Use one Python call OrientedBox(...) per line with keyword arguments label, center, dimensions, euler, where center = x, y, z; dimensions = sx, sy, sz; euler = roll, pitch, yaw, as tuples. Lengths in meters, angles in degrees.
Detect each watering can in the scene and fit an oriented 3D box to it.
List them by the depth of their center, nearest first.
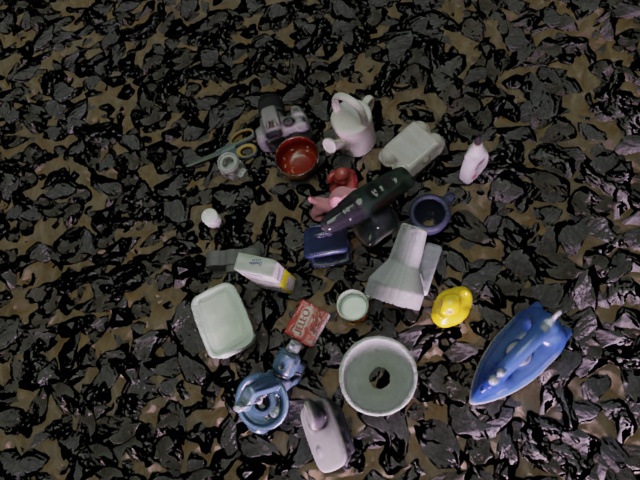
OrientedBox(label="watering can", center=(0.074, -0.280, 1.374), dimensions=(0.100, 0.194, 0.173), euler=(11, 74, 14))

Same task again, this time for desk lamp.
OrientedBox(label="desk lamp", center=(0.182, 0.062, 1.225), dimensions=(0.117, 0.214, 0.203), euler=(17, 75, 16))

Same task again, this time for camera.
OrientedBox(label="camera", center=(-0.105, -0.316, 1.470), dimensions=(0.143, 0.101, 0.137), euler=(-16, 69, 5))

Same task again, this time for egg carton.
OrientedBox(label="egg carton", center=(0.223, -0.216, 1.391), dimensions=(0.150, 0.069, 0.107), euler=(-43, 69, -6))

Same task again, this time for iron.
OrientedBox(label="iron", center=(0.399, 0.238, 1.163), dimensions=(0.258, 0.142, 0.118), euler=(-45, 69, -6))

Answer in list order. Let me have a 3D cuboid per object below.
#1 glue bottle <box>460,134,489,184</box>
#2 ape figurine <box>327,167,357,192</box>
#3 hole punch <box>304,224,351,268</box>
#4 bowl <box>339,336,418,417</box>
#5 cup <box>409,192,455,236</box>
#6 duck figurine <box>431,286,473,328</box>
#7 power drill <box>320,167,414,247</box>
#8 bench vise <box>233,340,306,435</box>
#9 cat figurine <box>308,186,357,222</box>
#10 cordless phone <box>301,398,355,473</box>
OrientedBox(label="glue bottle", center=(0.354, -0.193, 1.303), dimensions=(0.037, 0.173, 0.078), euler=(37, 81, 20))
OrientedBox(label="ape figurine", center=(0.055, -0.148, 1.387), dimensions=(0.076, 0.092, 0.077), euler=(-38, 69, -4))
OrientedBox(label="hole punch", center=(0.012, 0.005, 1.342), dimensions=(0.108, 0.091, 0.101), euler=(-11, 70, 7))
OrientedBox(label="bowl", center=(0.127, 0.294, 1.230), dimensions=(0.167, 0.075, 0.167), euler=(-3, 71, 9))
OrientedBox(label="cup", center=(0.261, -0.057, 1.316), dimensions=(0.118, 0.095, 0.091), euler=(-40, 69, -5))
OrientedBox(label="duck figurine", center=(0.288, 0.139, 1.248), dimensions=(0.104, 0.086, 0.077), euler=(-42, 69, -5))
OrientedBox(label="power drill", center=(0.111, -0.061, 1.284), dimensions=(0.229, 0.209, 0.075), euler=(-38, 69, -4))
OrientedBox(label="bench vise", center=(-0.118, 0.299, 1.195), dimensions=(0.121, 0.220, 0.207), euler=(9, 73, 14))
OrientedBox(label="cat figurine", center=(0.033, -0.091, 1.357), dimensions=(0.127, 0.118, 0.067), euler=(2, 72, 11))
OrientedBox(label="cordless phone", center=(0.003, 0.392, 1.159), dimensions=(0.094, 0.185, 0.147), euler=(-26, 68, 1))
